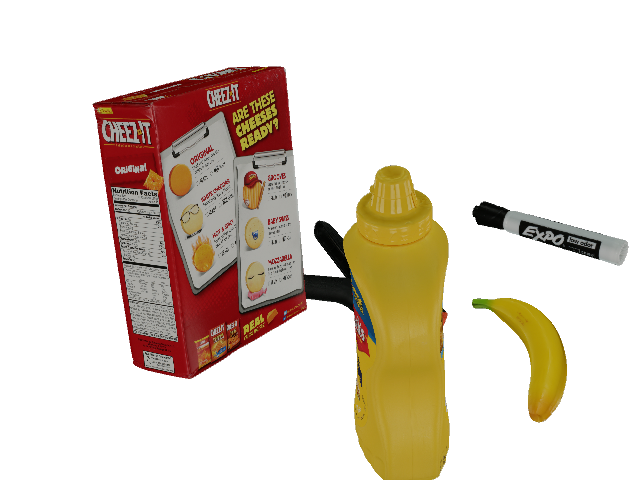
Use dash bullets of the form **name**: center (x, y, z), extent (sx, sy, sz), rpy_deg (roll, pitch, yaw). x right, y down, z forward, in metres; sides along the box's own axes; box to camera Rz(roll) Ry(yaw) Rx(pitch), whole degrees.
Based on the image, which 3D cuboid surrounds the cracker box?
- **cracker box**: center (-0.090, -0.020, 0.853), extent (0.072, 0.214, 0.163), rpy_deg (5, 20, 34)

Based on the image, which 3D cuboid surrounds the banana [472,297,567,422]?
- **banana**: center (0.225, 0.118, 1.139), extent (0.069, 0.037, 0.198), rpy_deg (-25, 34, 3)

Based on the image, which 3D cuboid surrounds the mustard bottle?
- **mustard bottle**: center (0.045, 0.043, 0.615), extent (0.058, 0.192, 0.096), rpy_deg (-5, 35, 0)

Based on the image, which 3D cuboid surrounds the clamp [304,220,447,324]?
- **clamp**: center (0.040, 0.056, 1.208), extent (0.210, 0.036, 0.164), rpy_deg (29, 35, 21)

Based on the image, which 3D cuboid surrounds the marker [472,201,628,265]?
- **marker**: center (0.169, -0.007, 0.799), extent (0.121, 0.020, 0.020), rpy_deg (18, 10, 32)
